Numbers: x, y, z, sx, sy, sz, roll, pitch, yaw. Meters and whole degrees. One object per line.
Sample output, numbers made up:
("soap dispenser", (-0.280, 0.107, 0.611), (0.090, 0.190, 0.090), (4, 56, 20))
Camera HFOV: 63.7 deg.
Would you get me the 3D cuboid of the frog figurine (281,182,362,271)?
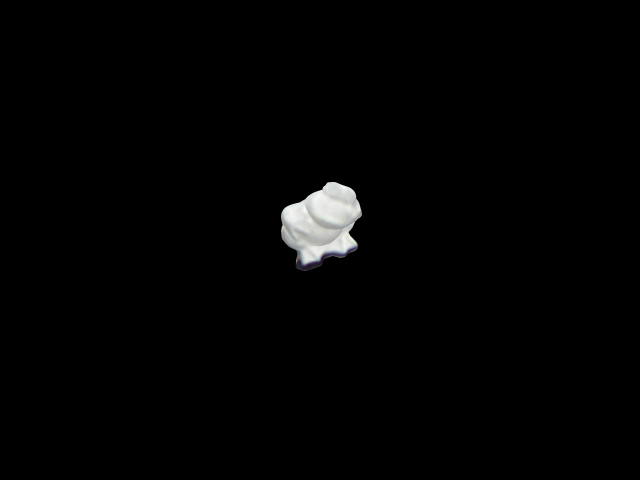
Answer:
("frog figurine", (0.003, -0.043, 0.850), (0.137, 0.155, 0.126), (-4, 45, -4))
